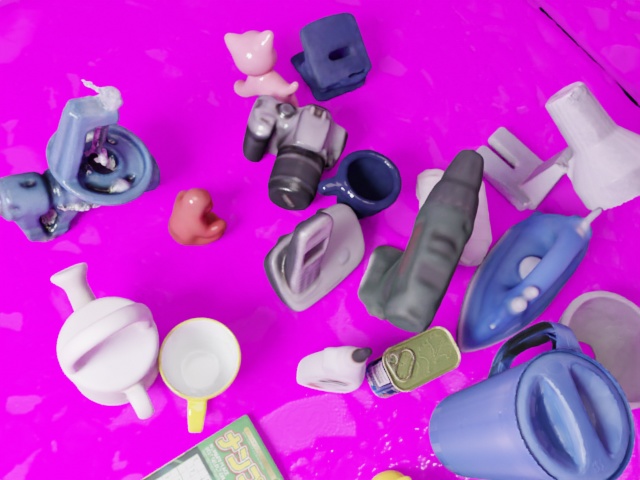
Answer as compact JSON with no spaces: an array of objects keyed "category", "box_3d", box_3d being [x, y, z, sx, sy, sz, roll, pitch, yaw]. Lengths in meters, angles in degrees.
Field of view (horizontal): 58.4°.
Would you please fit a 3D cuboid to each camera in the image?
[{"category":"camera","box_3d":[-0.041,-0.121,0.799,0.143,0.100,0.137,18,64,-8]}]

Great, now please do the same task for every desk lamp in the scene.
[{"category":"desk lamp","box_3d":[0.363,-0.123,0.852,0.203,0.213,0.118,44,64,5]}]

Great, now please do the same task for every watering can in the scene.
[{"category":"watering can","box_3d":[-0.226,0.106,0.601,0.173,0.194,0.101,36,63,1]}]

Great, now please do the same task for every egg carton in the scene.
[{"category":"egg carton","box_3d":[0.195,-0.034,0.847,0.107,0.069,0.150,4,67,-14]}]

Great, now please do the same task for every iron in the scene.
[{"category":"iron","box_3d":[0.296,0.053,0.800,0.118,0.141,0.259,43,64,5]}]

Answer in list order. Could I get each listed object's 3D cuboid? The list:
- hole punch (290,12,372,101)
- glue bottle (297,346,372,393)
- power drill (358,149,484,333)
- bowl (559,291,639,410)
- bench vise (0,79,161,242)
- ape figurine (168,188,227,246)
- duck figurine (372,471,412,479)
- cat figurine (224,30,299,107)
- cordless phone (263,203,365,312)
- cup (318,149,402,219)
[{"category":"hole punch","box_3d":[0.024,-0.286,0.891,0.109,0.091,0.101,-28,78,-24]},{"category":"glue bottle","box_3d":[0.026,0.147,0.667,0.078,0.173,0.037,9,66,-11]},{"category":"power drill","box_3d":[0.124,0.017,0.729,0.075,0.208,0.230,24,64,-5]},{"category":"bowl","box_3d":[0.400,0.162,0.821,0.168,0.074,0.167,6,67,-13]},{"category":"bench vise","box_3d":[-0.278,-0.077,0.648,0.121,0.219,0.208,43,64,5]},{"category":"ape figurine","box_3d":[-0.159,-0.036,0.736,0.076,0.092,0.078,-27,77,-23]},{"category":"duck figurine","box_3d":[0.101,0.323,0.664,0.078,0.086,0.104,-8,71,-18]},{"category":"cat figurine","box_3d":[-0.080,-0.248,0.831,0.128,0.117,0.067,43,64,5]},{"category":"cordless phone","box_3d":[0.007,0.003,0.715,0.094,0.185,0.148,46,64,6]},{"category":"cup","box_3d":[0.046,-0.065,0.804,0.118,0.095,0.091,-10,71,-19]}]
